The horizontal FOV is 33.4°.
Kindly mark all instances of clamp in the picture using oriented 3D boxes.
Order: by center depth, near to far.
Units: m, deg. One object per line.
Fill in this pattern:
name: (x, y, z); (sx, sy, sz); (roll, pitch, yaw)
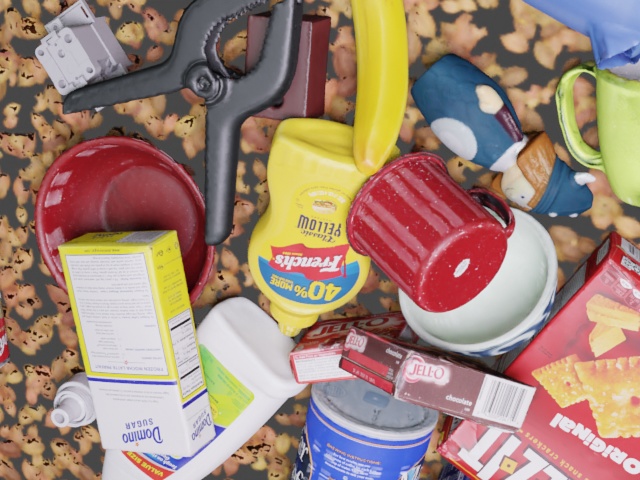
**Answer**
clamp: (-0.090, -0.119, 0.787); (0.164, 0.036, 0.210); (35, 113, 3)

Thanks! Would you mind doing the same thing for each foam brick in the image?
foam brick: (-0.025, -0.132, 0.812); (0.053, 0.051, 0.078); (9, 109, 15)

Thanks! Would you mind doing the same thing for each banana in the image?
banana: (0.036, -0.141, 0.769); (0.037, 0.069, 0.198); (-12, 81, 40)

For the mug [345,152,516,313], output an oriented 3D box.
mug: (0.088, -0.006, 0.762); (0.082, 0.117, 0.093); (48, 143, 38)

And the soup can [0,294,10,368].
soup can: (-0.319, 0.064, 0.955); (0.069, 0.068, 0.102); (1, 106, 17)

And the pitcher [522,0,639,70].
pitcher: (0.141, -0.234, 0.697); (0.243, 0.149, 0.145); (30, 128, 10)

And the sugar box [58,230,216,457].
sugar box: (-0.144, 0.082, 0.852); (0.093, 0.048, 0.176); (-1, 108, 29)

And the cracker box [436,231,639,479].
cracker box: (0.216, 0.127, 0.806); (0.164, 0.072, 0.214); (38, 114, 4)

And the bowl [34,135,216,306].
bowl: (-0.153, -0.012, 0.886); (0.162, 0.055, 0.162); (5, 108, 16)

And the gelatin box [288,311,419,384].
gelatin box: (0.028, 0.084, 0.850); (0.089, 0.073, 0.030); (-8, 103, 20)

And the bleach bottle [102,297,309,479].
bleach bottle: (-0.114, 0.167, 0.923); (0.102, 0.068, 0.251); (45, 118, 13)

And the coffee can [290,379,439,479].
coffee can: (0.029, 0.187, 0.866); (0.103, 0.102, 0.140); (18, 111, 11)

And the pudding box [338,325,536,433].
pudding box: (0.082, 0.098, 0.764); (0.113, 0.090, 0.039); (21, 89, -26)

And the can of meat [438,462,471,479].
can of meat: (0.130, 0.233, 0.858); (0.058, 0.083, 0.102); (-34, 94, 23)

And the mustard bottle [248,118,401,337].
mustard bottle: (-0.006, 0.001, 0.829); (0.096, 0.058, 0.192); (13, 128, -4)
